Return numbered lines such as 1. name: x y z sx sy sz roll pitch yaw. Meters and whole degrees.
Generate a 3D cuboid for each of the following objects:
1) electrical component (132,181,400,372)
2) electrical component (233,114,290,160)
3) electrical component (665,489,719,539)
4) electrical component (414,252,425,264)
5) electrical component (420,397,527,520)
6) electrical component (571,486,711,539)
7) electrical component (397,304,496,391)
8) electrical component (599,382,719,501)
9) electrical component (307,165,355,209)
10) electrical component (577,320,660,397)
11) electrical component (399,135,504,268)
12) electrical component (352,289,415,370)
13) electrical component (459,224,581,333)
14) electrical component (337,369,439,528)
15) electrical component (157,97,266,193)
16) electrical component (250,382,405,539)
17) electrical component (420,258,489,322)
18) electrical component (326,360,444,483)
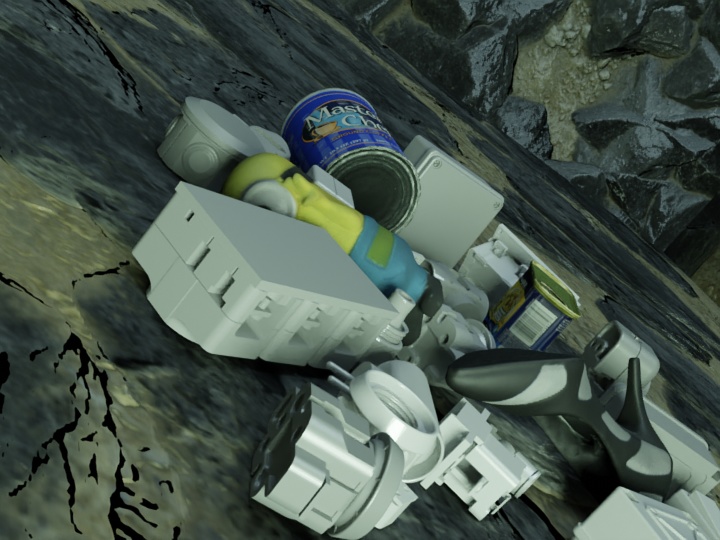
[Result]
1. electrical component: -0.058 0.011 0.667 0.089 0.061 0.150 48 17 29
2. electrical component: -0.105 -0.108 0.936 0.079 0.043 0.077 40 15 2
3. electrical component: 0.276 0.227 0.847 0.062 0.061 0.096 32 17 -27
4. electrical component: 0.028 0.003 0.937 0.081 0.042 0.063 19 27 -52
5. electrical component: 0.072 0.123 0.696 0.064 0.042 0.081 45 16 6
6. electrical component: 0.219 0.216 0.751 0.109 0.056 0.108 26 20 -41
7. electrical component: 0.069 0.061 0.838 0.057 0.058 0.078 23 22 -41
8. electrical component: 0.246 0.160 0.938 0.113 0.078 0.057 35 18 -19
9. electrical component: -0.055 -0.053 0.852 0.077 0.065 0.047 35 16 -17
10. electrical component: 0.244 0.106 1.053 0.059 0.095 0.053 37 15 -10
11. electrical component: 0.073 -0.064 1.111 0.109 0.108 0.056 30 15 -32
12. electrical component: 0.013 0.041 0.750 0.043 0.062 0.043 36 16 -12
13. electrical component: 0.171 0.021 1.173 0.063 0.078 0.121 -20 56 -39
14. electrical component: 0.006 0.093 0.594 0.078 0.057 0.058 45 16 19
15. electrical component: -0.118 -0.097 0.857 0.080 0.051 0.080 37 15 -12
16. electrical component: -0.015 0.097 0.531 0.057 0.058 0.078 33 16 -14
17. electrical component: 0.084 0.034 0.980 0.077 0.043 0.079 29 18 -36
18. electrical component: 0.011 0.083 0.660 0.079 0.044 0.077 35 16 -16
